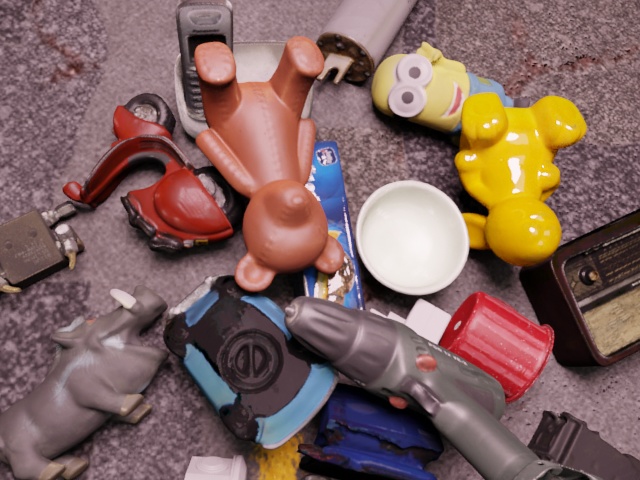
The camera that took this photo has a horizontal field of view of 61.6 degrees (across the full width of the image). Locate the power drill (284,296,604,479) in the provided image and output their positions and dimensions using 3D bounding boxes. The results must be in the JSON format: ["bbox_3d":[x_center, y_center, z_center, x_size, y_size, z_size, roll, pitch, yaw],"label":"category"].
[{"bbox_3d":[0.092,0.135,0.414,0.232,0.207,0.086,29,92,-33],"label":"power drill"}]

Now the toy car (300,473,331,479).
[{"bbox_3d":[0.055,0.280,0.504,0.202,0.053,0.089,14,91,-7],"label":"toy car"}]

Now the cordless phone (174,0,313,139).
[{"bbox_3d":[-0.074,-0.179,0.537,0.147,0.184,0.089,-6,72,-11],"label":"cordless phone"}]

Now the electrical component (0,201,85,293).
[{"bbox_3d":[-0.280,0.010,0.521,0.102,0.045,0.078,-23,82,-15],"label":"electrical component"}]

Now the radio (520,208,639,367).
[{"bbox_3d":[0.355,0.041,0.612,0.230,0.073,0.131,-22,80,-16],"label":"radio"}]

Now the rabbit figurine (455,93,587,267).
[{"bbox_3d":[0.194,-0.046,0.562,0.122,0.162,0.173,4,58,-11],"label":"rabbit figurine"}]

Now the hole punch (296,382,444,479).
[{"bbox_3d":[0.048,0.180,0.503,0.142,0.115,0.092,19,65,-6],"label":"hole punch"}]

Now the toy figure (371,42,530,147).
[{"bbox_3d":[0.147,-0.159,0.627,0.180,0.089,0.082,11,78,-16],"label":"toy figure"}]

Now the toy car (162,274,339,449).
[{"bbox_3d":[-0.067,0.114,0.501,0.162,0.102,0.109,39,69,15],"label":"toy car"}]

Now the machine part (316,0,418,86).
[{"bbox_3d":[0.068,-0.277,0.644,0.079,0.079,0.243,32,71,-1],"label":"machine part"}]

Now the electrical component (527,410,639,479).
[{"bbox_3d":[0.260,0.261,0.546,0.115,0.058,0.134,34,72,2],"label":"electrical component"}]

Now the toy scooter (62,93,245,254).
[{"bbox_3d":[-0.173,-0.052,0.543,0.135,0.075,0.184,-38,81,-17],"label":"toy scooter"}]

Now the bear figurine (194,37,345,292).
[{"bbox_3d":[-0.042,-0.063,0.482,0.120,0.132,0.196,-9,66,-18],"label":"bear figurine"}]

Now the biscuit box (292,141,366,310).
[{"bbox_3d":[-0.001,-0.002,0.566,0.059,0.063,0.202,-6,76,-13],"label":"biscuit box"}]

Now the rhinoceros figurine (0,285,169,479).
[{"bbox_3d":[-0.209,0.128,0.493,0.112,0.073,0.190,38,74,12],"label":"rhinoceros figurine"}]
